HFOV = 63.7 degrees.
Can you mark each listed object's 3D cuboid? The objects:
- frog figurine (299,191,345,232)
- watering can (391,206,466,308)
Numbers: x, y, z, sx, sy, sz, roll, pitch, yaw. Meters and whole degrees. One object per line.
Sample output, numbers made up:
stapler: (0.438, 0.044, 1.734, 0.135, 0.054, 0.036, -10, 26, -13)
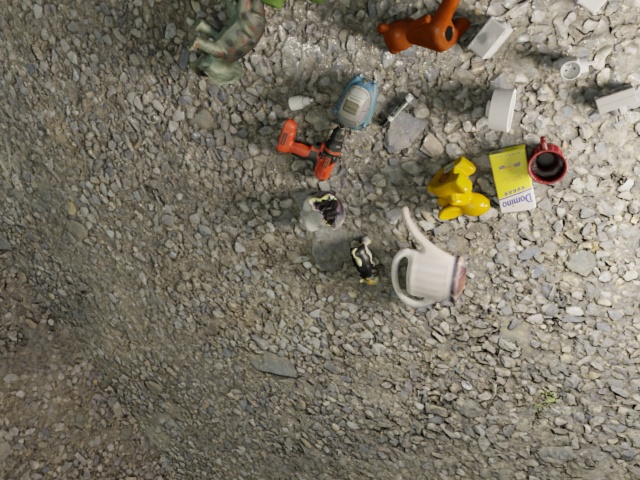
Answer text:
frog figurine: (0.005, -0.082, 1.636, 0.137, 0.124, 0.157, 32, 160, -6)
watering can: (0.329, 0.068, 1.557, 0.224, 0.106, 0.340, 8, 119, 17)
